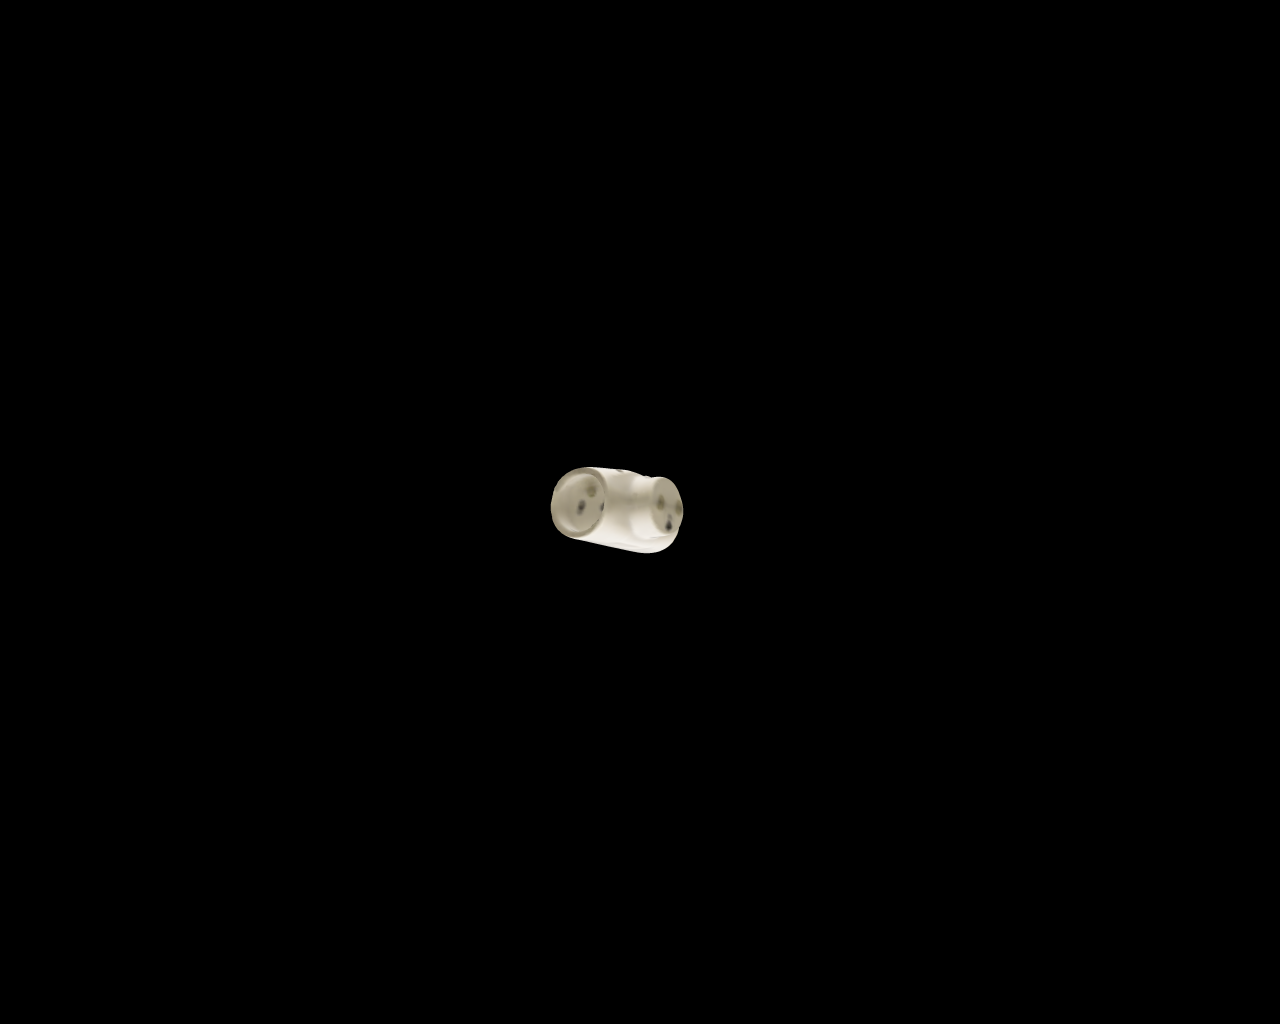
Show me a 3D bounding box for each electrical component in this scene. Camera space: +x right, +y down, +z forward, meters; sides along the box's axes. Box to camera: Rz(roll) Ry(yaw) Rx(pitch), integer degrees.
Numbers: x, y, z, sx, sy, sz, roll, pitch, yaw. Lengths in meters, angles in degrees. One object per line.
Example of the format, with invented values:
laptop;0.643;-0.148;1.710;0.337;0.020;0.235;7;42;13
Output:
electrical component;0.001;-0.003;0.650;0.079;0.043;0.077;-8;-14;35
